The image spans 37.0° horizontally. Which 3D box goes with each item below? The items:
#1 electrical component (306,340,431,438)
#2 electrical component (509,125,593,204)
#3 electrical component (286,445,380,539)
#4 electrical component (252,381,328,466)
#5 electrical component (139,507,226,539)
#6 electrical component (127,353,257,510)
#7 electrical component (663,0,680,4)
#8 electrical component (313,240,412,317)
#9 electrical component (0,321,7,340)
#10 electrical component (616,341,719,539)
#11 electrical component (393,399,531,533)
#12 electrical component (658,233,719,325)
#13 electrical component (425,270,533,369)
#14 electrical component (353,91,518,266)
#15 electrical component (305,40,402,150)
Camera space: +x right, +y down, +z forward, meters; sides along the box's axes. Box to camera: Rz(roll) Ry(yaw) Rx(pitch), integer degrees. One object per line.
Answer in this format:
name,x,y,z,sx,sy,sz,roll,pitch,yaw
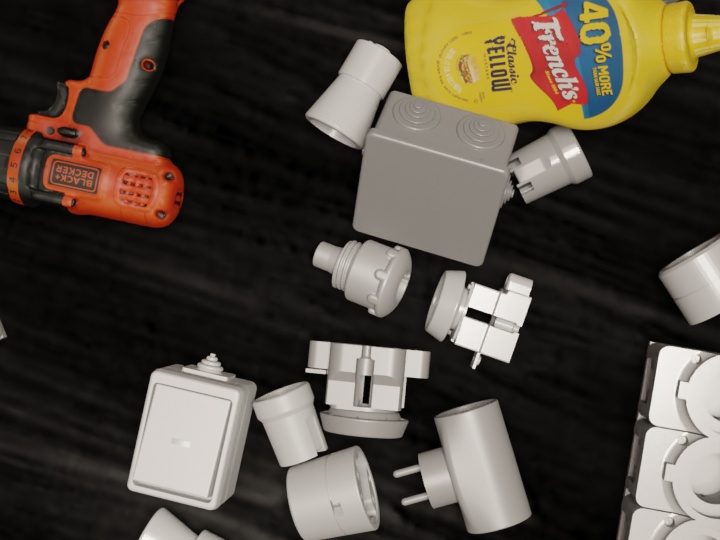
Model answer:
electrical component,0.004,0.078,0.698,0.078,0.058,0.057,5,87,6
electrical component,0.121,-0.068,0.697,0.046,0.040,0.040,-27,86,10
electrical component,-0.018,0.147,0.701,0.047,0.055,0.055,-16,87,9
electrical component,-0.045,0.102,0.712,0.040,0.040,0.046,-20,92,5
electrical component,-0.119,0.190,0.716,0.055,0.045,0.045,26,92,6
electrical component,-0.109,0.102,0.708,0.062,0.061,0.096,12,90,6
electrical component,0.174,-0.194,0.682,0.096,0.061,0.061,-29,86,5
electrical component,0.000,0.000,0.707,0.062,0.048,0.048,22,91,15
electrical component,-0.320,-0.004,0.731,0.089,0.062,0.150,-24,87,5
electrical component,0.218,0.127,0.672,0.089,0.062,0.150,9,90,6
electrical component,0.062,0.131,0.698,0.079,0.043,0.077,-17,87,5
electrical component,0.266,-0.003,0.674,0.138,0.052,0.073,-32,86,4
electrical component,0.075,0.029,0.698,0.055,0.048,0.066,19,91,-2
electrical component,0.048,-0.058,0.678,0.100,0.099,0.048,17,51,6
electrical component,-0.001,-0.118,0.711,0.044,0.044,0.065,30,88,6
